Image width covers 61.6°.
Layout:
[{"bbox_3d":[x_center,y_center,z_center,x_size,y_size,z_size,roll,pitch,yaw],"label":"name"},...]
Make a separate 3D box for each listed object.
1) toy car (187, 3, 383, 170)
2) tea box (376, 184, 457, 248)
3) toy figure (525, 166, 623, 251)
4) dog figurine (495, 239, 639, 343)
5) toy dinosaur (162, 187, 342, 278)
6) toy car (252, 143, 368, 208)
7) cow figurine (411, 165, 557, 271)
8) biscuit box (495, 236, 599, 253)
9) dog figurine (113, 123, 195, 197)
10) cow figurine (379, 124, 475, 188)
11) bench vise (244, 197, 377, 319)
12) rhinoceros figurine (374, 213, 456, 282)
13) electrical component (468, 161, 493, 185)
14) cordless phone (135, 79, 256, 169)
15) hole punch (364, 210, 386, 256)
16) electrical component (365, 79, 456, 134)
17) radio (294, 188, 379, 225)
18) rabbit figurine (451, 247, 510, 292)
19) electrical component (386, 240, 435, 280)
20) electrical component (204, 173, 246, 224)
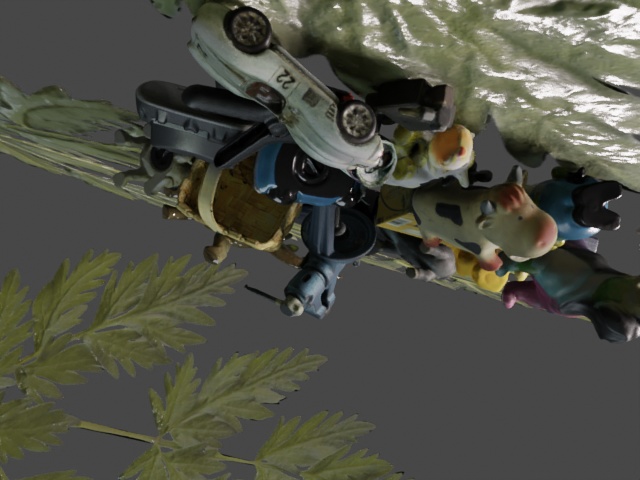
[{"bbox_3d":[-0.028,-0.128,0.477,0.201,0.056,0.073,38,168,-13],"label":"toy car"},{"bbox_3d":[0.180,-0.040,0.790,0.169,0.068,0.098,14,166,-23],"label":"tea box"},{"bbox_3d":[0.274,-0.038,0.638,0.089,0.082,0.180,27,177,-2],"label":"toy figure"},{"bbox_3d":[0.359,0.044,0.718,0.219,0.191,0.108,10,137,33],"label":"dog figurine"},{"bbox_3d":[-0.168,-0.038,1.121,0.472,0.105,0.198,39,-141,21],"label":"toy dinosaur"},{"bbox_3d":[-0.014,-0.104,0.700,0.161,0.109,0.103,6,-160,-23],"label":"toy car"},{"bbox_3d":[0.183,-0.030,0.618,0.195,0.085,0.127,29,160,54],"label":"cow figurine"},{"bbox_3d":[0.347,0.003,0.876,0.203,0.062,0.059,16,175,-9],"label":"biscuit box"},{"bbox_3d":[-0.256,-0.140,0.985,0.173,0.121,0.190,15,-172,26],"label":"dog figurine"},{"bbox_3d":[0.120,-0.089,0.599,0.098,0.068,0.167,12,180,-32],"label":"cow figurine"},{"bbox_3d":[0.007,0.003,0.823,0.129,0.224,0.240,36,143,27],"label":"bench vise"},{"bbox_3d":[0.155,-0.008,0.911,0.112,0.073,0.190,-2,-144,-35],"label":"rhinoceros figurine"},{"bbox_3d":[0.169,-0.088,0.692,0.063,0.021,0.094,20,171,-39],"label":"electrical component"},{"bbox_3d":[-0.132,-0.163,0.589,0.147,0.088,0.184,16,162,-5],"label":"cordless phone"},{"bbox_3d":[0.109,-0.034,1.087,0.116,0.092,0.142,-24,150,29],"label":"hole punch"},{"bbox_3d":[0.083,-0.121,0.512,0.102,0.045,0.078,10,170,40],"label":"electrical component"},{"bbox_3d":[-0.005,-0.071,1.024,0.131,0.073,0.230,20,170,-29],"label":"radio"},{"bbox_3d":[0.270,0.004,0.982,0.173,0.122,0.162,29,-176,4],"label":"rabbit figurine"},{"bbox_3d":[0.186,0.027,1.049,0.119,0.047,0.074,41,-175,17],"label":"electrical component"},{"bbox_3d":[-0.170,-0.086,0.996,0.115,0.134,0.058,14,174,-7],"label":"electrical component"}]
